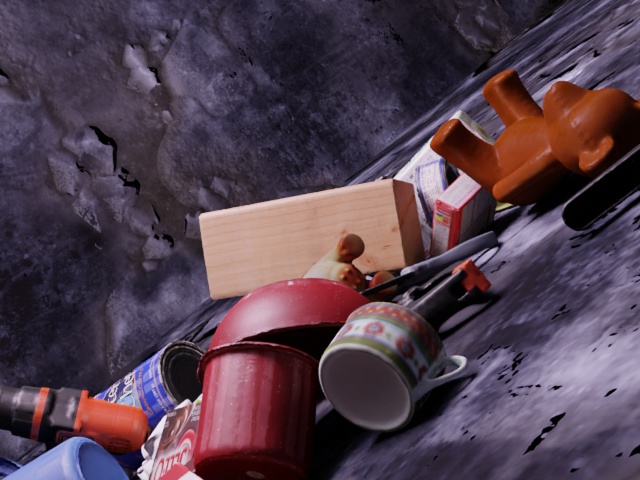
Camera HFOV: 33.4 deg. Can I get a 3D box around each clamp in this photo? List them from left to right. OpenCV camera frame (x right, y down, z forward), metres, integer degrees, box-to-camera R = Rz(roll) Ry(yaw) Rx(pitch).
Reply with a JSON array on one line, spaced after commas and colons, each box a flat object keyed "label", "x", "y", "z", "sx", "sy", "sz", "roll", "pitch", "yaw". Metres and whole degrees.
[{"label": "clamp", "x": 0.072, "y": 0.067, "z": 0.877, "sx": 0.120, "sy": 0.039, "sz": 0.172, "roll": -49, "pitch": 3, "yaw": -31}, {"label": "clamp", "x": 0.281, "y": -0.088, "z": 0.760, "sx": 0.209, "sy": 0.036, "sz": 0.165, "roll": -40, "pitch": 6, "yaw": -25}]

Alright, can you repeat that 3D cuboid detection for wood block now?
[{"label": "wood block", "x": -0.007, "y": 0.001, "z": 1.086, "sx": 0.206, "sy": 0.090, "sz": 0.090, "roll": -10, "pitch": -4, "yaw": 18}]

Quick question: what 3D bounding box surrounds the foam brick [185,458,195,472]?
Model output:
[{"label": "foam brick", "x": -0.103, "y": 0.207, "z": 0.795, "sx": 0.078, "sy": 0.051, "sz": 0.053, "roll": -40, "pitch": 4, "yaw": -13}]

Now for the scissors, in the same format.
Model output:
[{"label": "scissors", "x": 0.100, "y": 0.021, "z": 0.933, "sx": 0.096, "sy": 0.016, "sz": 0.201, "roll": -28, "pitch": -7, "yaw": 19}]

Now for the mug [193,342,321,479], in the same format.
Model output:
[{"label": "mug", "x": -0.049, "y": 0.133, "z": 0.760, "sx": 0.117, "sy": 0.093, "sz": 0.081, "roll": 133, "pitch": 148, "yaw": -52}]

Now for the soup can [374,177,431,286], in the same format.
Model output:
[{"label": "soup can", "x": 0.073, "y": -0.009, "z": 1.158, "sx": 0.068, "sy": 0.102, "sz": 0.068, "roll": -38, "pitch": 5, "yaw": 4}]

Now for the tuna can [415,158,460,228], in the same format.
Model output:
[{"label": "tuna can", "x": 0.132, "y": -0.044, "z": 1.129, "sx": 0.034, "sy": 0.086, "sz": 0.086, "roll": -19, "pitch": 12, "yaw": 20}]

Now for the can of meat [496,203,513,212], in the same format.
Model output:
[{"label": "can of meat", "x": 0.205, "y": -0.078, "z": 1.103, "sx": 0.083, "sy": 0.057, "sz": 0.102, "roll": -43, "pitch": 6, "yaw": -19}]

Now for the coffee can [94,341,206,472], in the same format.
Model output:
[{"label": "coffee can", "x": -0.190, "y": 0.194, "z": 1.236, "sx": 0.141, "sy": 0.103, "sz": 0.102, "roll": -36, "pitch": 6, "yaw": 30}]

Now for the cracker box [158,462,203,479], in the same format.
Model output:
[{"label": "cracker box", "x": -0.113, "y": 0.221, "z": 0.644, "sx": 0.164, "sy": 0.072, "sz": 0.214, "roll": -39, "pitch": 4, "yaw": -16}]

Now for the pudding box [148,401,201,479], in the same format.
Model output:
[{"label": "pudding box", "x": -0.108, "y": 0.185, "z": 0.888, "sx": 0.114, "sy": 0.039, "sz": 0.090, "roll": -32, "pitch": 40, "yaw": 64}]

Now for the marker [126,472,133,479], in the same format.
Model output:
[{"label": "marker", "x": -0.247, "y": 0.296, "z": 1.211, "sx": 0.020, "sy": 0.020, "sz": 0.121, "roll": -36, "pitch": 6, "yaw": 25}]

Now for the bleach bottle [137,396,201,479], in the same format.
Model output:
[{"label": "bleach bottle", "x": -0.077, "y": 0.151, "z": 1.049, "sx": 0.250, "sy": 0.068, "sz": 0.103, "roll": -42, "pitch": 6, "yaw": -15}]

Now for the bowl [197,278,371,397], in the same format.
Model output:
[{"label": "bowl", "x": -0.016, "y": 0.073, "z": 0.821, "sx": 0.162, "sy": 0.055, "sz": 0.162, "roll": -7, "pitch": -26, "yaw": -3}]

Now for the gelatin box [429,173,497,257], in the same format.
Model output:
[{"label": "gelatin box", "x": 0.143, "y": -0.030, "z": 1.048, "sx": 0.089, "sy": 0.030, "sz": 0.073, "roll": -43, "pitch": -32, "yaw": -36}]

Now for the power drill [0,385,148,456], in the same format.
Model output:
[{"label": "power drill", "x": -0.278, "y": 0.221, "z": 1.100, "sx": 0.188, "sy": 0.184, "sz": 0.057, "roll": 110, "pitch": 170, "yaw": -45}]

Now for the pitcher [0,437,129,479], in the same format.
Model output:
[{"label": "pitcher", "x": -0.299, "y": 0.284, "z": 1.012, "sx": 0.243, "sy": 0.149, "sz": 0.145, "roll": -35, "pitch": 5, "yaw": 8}]
